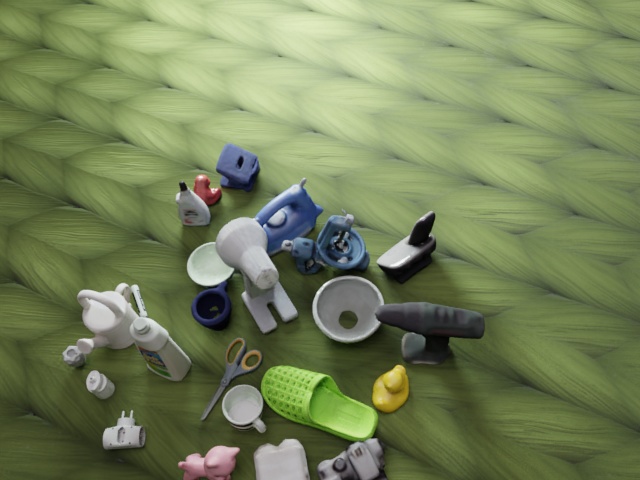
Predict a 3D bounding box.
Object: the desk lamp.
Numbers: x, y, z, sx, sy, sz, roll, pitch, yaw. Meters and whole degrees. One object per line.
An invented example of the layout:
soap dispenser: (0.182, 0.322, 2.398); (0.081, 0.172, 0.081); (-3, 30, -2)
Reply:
desk lamp: (-0.143, 0.077, 1.325); (0.118, 0.214, 0.203); (-29, 62, -14)

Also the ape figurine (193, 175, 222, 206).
ape figurine: (-0.309, -0.139, 1.536); (0.077, 0.092, 0.076); (38, 68, 23)

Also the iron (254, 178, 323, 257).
iron: (-0.117, -0.050, 1.444); (0.259, 0.141, 0.118); (-39, 64, -19)

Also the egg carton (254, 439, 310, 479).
egg carton: (-0.074, 0.485, 1.159); (0.107, 0.069, 0.150); (-12, 59, -4)

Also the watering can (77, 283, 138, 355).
watering can: (-0.482, 0.175, 1.294); (0.101, 0.194, 0.173); (-4, 59, 0)

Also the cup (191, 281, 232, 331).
cup: (-0.242, 0.163, 1.348); (0.091, 0.095, 0.118); (16, 61, 12)

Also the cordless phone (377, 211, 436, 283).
cordless phone: (0.212, 0.007, 1.368); (0.148, 0.185, 0.094); (-38, 64, -18)

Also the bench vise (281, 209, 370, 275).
bench vise: (0.015, 0.015, 1.352); (0.207, 0.220, 0.121); (-13, 59, -5)

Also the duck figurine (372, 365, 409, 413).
duck figurine: (0.155, 0.318, 1.240); (0.077, 0.086, 0.105); (28, 64, 18)

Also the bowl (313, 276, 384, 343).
bowl: (0.067, 0.172, 1.339); (0.167, 0.075, 0.167); (-1, 59, 2)

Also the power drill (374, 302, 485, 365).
power drill: (0.230, 0.199, 1.237); (0.229, 0.208, 0.075); (0, 59, 3)

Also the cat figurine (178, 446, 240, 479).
cat figurine: (-0.222, 0.454, 1.157); (0.127, 0.118, 0.067); (-3, 59, 1)

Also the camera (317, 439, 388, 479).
camera: (0.082, 0.482, 1.135); (0.143, 0.101, 0.136); (-24, 61, -12)

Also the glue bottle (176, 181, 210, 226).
glue bottle: (-0.334, -0.096, 1.463); (0.078, 0.173, 0.037); (-4, 59, 1)

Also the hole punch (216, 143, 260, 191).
hole punch: (-0.223, -0.202, 1.570); (0.101, 0.091, 0.109); (10, 60, 9)
